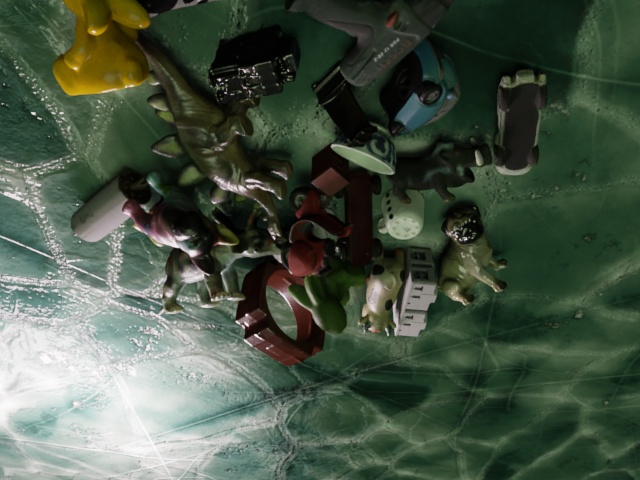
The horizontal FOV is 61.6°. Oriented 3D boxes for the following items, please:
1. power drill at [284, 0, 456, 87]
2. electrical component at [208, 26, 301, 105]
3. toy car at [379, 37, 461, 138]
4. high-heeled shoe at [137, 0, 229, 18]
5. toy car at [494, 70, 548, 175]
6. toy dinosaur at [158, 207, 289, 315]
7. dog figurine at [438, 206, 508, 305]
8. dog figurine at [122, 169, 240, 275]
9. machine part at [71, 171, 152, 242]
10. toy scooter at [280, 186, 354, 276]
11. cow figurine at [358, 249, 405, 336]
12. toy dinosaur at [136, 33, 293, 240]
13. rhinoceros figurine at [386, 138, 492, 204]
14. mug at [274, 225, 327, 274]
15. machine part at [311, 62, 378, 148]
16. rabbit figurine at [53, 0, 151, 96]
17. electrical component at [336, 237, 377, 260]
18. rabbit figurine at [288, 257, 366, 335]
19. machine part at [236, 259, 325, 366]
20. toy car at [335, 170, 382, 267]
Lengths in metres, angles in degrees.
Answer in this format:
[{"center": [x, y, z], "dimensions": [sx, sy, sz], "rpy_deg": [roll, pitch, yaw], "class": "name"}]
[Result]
[{"center": [0.069, -0.339, 0.758], "dimensions": [0.207, 0.086, 0.232], "rpy_deg": [17, 138, -29], "class": "power drill"}, {"center": [-0.097, -0.271, 0.826], "dimensions": [0.134, 0.115, 0.058], "rpy_deg": [-9, 138, 12], "class": "electrical component"}, {"center": [0.170, -0.234, 0.860], "dimensions": [0.103, 0.109, 0.161], "rpy_deg": [1, 146, -23], "class": "toy car"}, {"center": [-0.217, -0.380, 0.783], "dimensions": [0.249, 0.145, 0.086], "rpy_deg": [17, 142, 27], "class": "high-heeled shoe"}, {"center": [0.339, -0.197, 0.918], "dimensions": [0.074, 0.056, 0.201], "rpy_deg": [0, 133, 12], "class": "toy car"}, {"center": [-0.252, 0.048, 1.141], "dimensions": [0.405, 0.192, 0.131], "rpy_deg": [-15, 167, 36], "class": "toy dinosaur"}, {"center": [0.284, 0.026, 1.123], "dimensions": [0.172, 0.121, 0.190], "rpy_deg": [-29, 112, 24], "class": "dog figurine"}, {"center": [-0.248, -0.017, 0.997], "dimensions": [0.219, 0.108, 0.191], "rpy_deg": [35, 164, 18], "class": "dog figurine"}, {"center": [-0.419, -0.065, 1.073], "dimensions": [0.243, 0.079, 0.079], "rpy_deg": [-29, 127, 28], "class": "machine part"}, {"center": [-0.002, -0.003, 1.009], "dimensions": [0.135, 0.075, 0.183], "rpy_deg": [20, 115, 26], "class": "toy scooter"}, {"center": [0.139, 0.124, 1.193], "dimensions": [0.085, 0.127, 0.194], "rpy_deg": [10, 132, -2], "class": "cow figurine"}, {"center": [-0.193, -0.182, 0.929], "dimensions": [0.199, 0.105, 0.470], "rpy_deg": [-15, 121, 23], "class": "toy dinosaur"}, {"center": [0.216, -0.131, 0.982], "dimensions": [0.190, 0.073, 0.111], "rpy_deg": [-9, 122, 16], "class": "rhinoceros figurine"}, {"center": [-0.044, 0.025, 1.126], "dimensions": [0.107, 0.109, 0.080], "rpy_deg": [-10, 155, 27], "class": "mug"}, {"center": [0.042, -0.217, 0.874], "dimensions": [0.084, 0.139, 0.039], "rpy_deg": [-32, 166, 25], "class": "machine part"}, {"center": [-0.309, -0.293, 0.737], "dimensions": [0.122, 0.163, 0.173], "rpy_deg": [-24, 114, -31], "class": "rabbit figurine"}, {"center": [0.074, 0.015, 1.145], "dimensions": [0.102, 0.045, 0.078], "rpy_deg": [22, 130, -18], "class": "electrical component"}, {"center": [0.020, 0.117, 1.160], "dimensions": [0.159, 0.170, 0.121], "rpy_deg": [30, 128, -25], "class": "rabbit figurine"}, {"center": [-0.082, 0.158, 1.186], "dimensions": [0.087, 0.201, 0.201], "rpy_deg": [-31, 126, 33], "class": "machine part"}, {"center": [0.076, -0.041, 1.059], "dimensions": [0.089, 0.053, 0.201], "rpy_deg": [-10, 118, -9], "class": "toy car"}]
